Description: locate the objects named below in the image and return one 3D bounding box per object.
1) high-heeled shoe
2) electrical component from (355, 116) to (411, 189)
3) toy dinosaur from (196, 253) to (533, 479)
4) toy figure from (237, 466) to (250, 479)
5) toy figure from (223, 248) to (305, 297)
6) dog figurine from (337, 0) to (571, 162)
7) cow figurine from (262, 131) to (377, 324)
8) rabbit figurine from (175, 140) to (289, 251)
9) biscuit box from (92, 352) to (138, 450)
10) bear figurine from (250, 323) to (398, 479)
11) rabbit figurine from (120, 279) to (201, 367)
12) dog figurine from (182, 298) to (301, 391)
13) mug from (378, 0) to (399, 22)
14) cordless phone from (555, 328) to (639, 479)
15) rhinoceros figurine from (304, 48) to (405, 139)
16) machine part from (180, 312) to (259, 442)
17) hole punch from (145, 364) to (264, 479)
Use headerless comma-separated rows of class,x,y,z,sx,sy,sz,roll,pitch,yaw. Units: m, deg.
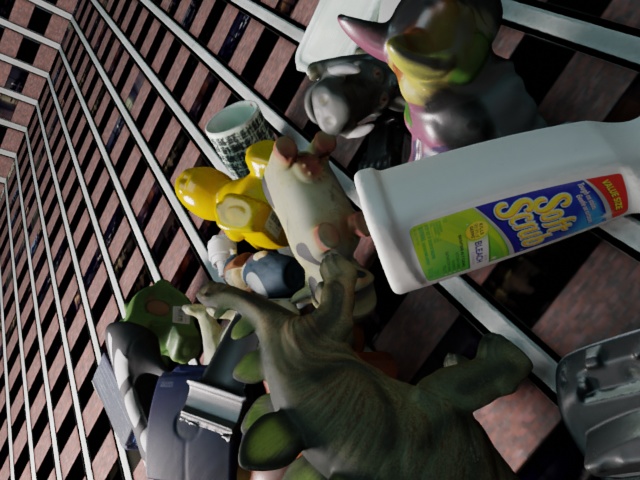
high-heeled shoe,-0.247,0.230,0.744,0.145,0.086,0.248,27,121,22
electrical component,0.078,-0.060,0.557,0.048,0.074,0.119,-4,76,47
toy dinosaur,0.069,0.157,0.404,0.472,0.105,0.198,27,64,23
toy figure,-0.092,0.339,0.601,0.089,0.082,0.180,-28,51,26
toy figure,-0.084,0.042,0.711,0.155,0.058,0.064,-1,94,46
dog figurine,0.097,-0.096,0.437,0.191,0.219,0.109,-55,40,19
cow figurine,-0.001,-0.002,0.565,0.195,0.085,0.127,65,153,9
rabbit figurine,-0.101,-0.055,0.693,0.173,0.162,0.122,11,78,24
biscuit box,-0.321,0.266,0.901,0.203,0.059,0.062,32,100,50
bear figurine,-0.005,0.192,0.545,0.120,0.132,0.195,-146,54,-67
rabbit figurine,-0.273,0.156,0.849,0.170,0.121,0.159,-66,34,31
dog figurine,-0.086,0.168,0.655,0.172,0.121,0.190,-12,81,53
mug,0.115,-0.256,0.588,0.110,0.081,0.107,48,126,40
cordless phone,0.226,0.061,0.356,0.146,0.088,0.184,-31,43,39
rhinoceros figurine,0.049,-0.149,0.528,0.112,0.190,0.073,4,118,36
machine part,-0.090,0.128,0.552,0.084,0.039,0.139,8,63,34
hole punch,-0.128,0.201,0.588,0.142,0.092,0.115,-2,98,21
